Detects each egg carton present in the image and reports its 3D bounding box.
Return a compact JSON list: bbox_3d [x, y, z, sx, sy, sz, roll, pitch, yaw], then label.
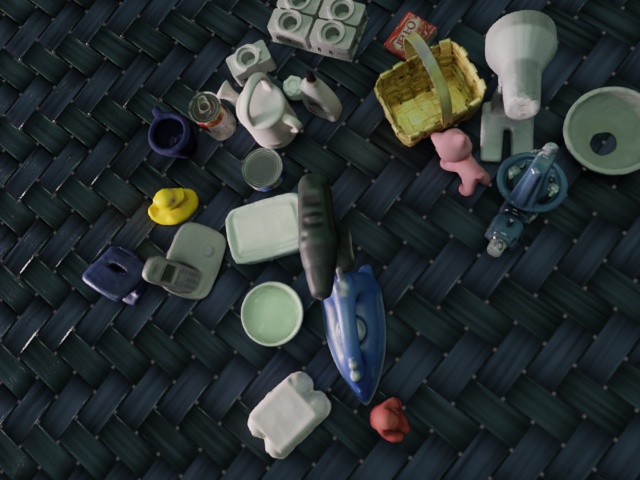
[{"bbox_3d":[-0.058,0.322,1.061,0.150,0.069,0.107,-46,75,0],"label":"egg carton"}]

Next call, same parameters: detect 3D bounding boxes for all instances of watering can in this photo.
[{"bbox_3d":[-0.119,-0.258,1.119,0.172,0.194,0.101,3,80,12],"label":"watering can"}]

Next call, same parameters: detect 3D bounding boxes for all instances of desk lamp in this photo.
[{"bbox_3d":[0.351,-0.265,1.021,0.117,0.214,0.203,2,80,12],"label":"desk lamp"}]

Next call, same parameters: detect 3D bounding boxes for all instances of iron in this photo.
[{"bbox_3d":[0.060,0.170,1.030,0.118,0.141,0.258,-10,78,9],"label":"iron"}]

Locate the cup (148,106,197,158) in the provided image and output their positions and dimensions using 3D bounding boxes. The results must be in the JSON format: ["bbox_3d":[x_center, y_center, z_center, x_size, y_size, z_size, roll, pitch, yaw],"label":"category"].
[{"bbox_3d":[-0.304,-0.219,1.199,0.091,0.095,0.117,-34,75,3],"label":"cup"}]

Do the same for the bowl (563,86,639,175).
[{"bbox_3d":[0.525,-0.189,1.045,0.167,0.075,0.167,-2,79,11],"label":"bowl"}]

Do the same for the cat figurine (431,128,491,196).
[{"bbox_3d":[0.263,-0.155,1.066,0.067,0.118,0.127,-37,75,2],"label":"cat figurine"}]

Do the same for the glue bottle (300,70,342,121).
[{"bbox_3d":[-0.006,-0.287,1.114,0.078,0.173,0.037,23,84,14],"label":"glue bottle"}]

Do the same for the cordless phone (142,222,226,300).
[{"bbox_3d":[-0.262,0.033,1.095,0.094,0.185,0.148,15,82,14],"label":"cordless phone"}]

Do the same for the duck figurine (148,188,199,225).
[{"bbox_3d":[-0.312,-0.077,1.177,0.104,0.086,0.077,-23,76,6],"label":"duck figurine"}]

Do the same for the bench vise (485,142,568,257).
[{"bbox_3d":[0.359,-0.069,0.978,0.121,0.220,0.207,10,81,13],"label":"bench vise"}]

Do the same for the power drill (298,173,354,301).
[{"bbox_3d":[0.010,0.004,1.037,0.075,0.208,0.229,-10,78,9],"label":"power drill"}]

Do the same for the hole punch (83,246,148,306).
[{"bbox_3d":[-0.408,0.068,1.165,0.108,0.091,0.101,28,86,15],"label":"hole punch"}]

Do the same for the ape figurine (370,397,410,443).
[{"bbox_3d":[0.124,0.319,1.015,0.076,0.092,0.078,14,82,13],"label":"ape figurine"}]
